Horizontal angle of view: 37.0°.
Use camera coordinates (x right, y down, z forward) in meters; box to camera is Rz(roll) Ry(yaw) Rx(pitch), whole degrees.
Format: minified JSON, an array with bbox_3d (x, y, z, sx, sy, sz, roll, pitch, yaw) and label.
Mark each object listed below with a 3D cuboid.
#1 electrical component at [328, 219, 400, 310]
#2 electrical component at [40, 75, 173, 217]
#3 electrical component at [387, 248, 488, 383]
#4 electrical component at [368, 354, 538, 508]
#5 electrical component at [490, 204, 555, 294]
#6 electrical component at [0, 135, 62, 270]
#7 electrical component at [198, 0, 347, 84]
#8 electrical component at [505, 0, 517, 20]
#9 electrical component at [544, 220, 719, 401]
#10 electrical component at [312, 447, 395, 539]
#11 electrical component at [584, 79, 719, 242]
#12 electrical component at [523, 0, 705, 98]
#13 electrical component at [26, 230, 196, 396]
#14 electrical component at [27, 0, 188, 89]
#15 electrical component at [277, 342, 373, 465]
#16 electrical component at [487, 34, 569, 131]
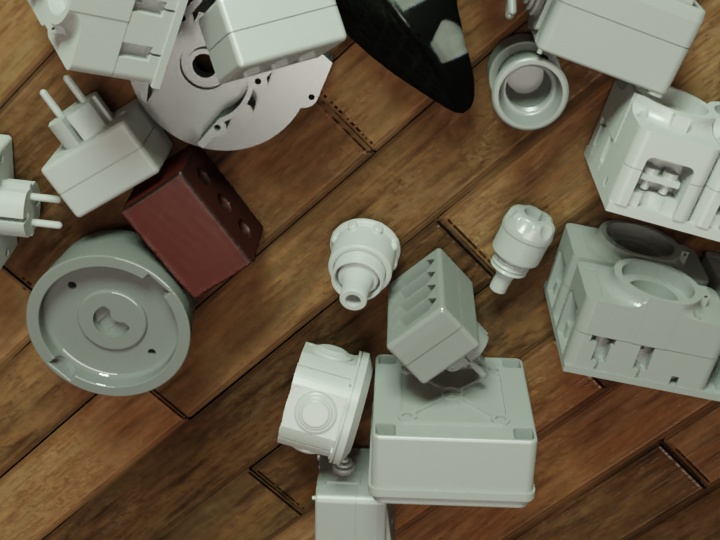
[{"bbox_3d":[0.000,0.000,0.706,0.048,0.062,0.048,5,130,6],"label":"electrical component"},{"bbox_3d":[-0.170,-0.086,0.677,0.066,0.047,0.076,-27,113,16],"label":"electrical component"},{"bbox_3d":[0.060,0.042,0.716,0.047,0.083,0.075,-37,111,20],"label":"electrical component"},{"bbox_3d":[0.062,0.107,0.737,0.109,0.108,0.056,2,116,2],"label":"electrical component"},{"bbox_3d":[0.103,-0.011,0.713,0.035,0.035,0.061,19,120,-8],"label":"electrical component"},{"bbox_3d":[-0.233,-0.042,0.704,0.076,0.047,0.083,6,118,-1],"label":"electrical component"},{"bbox_3d":[-0.055,-0.152,0.597,0.066,0.047,0.076,-20,95,-21],"label":"electrical component"},{"bbox_3d":[0.081,-0.176,0.586,0.047,0.083,0.075,-2,97,4],"label":"electrical component"},{"bbox_3d":[0.222,0.028,0.689,0.186,0.105,0.060,11,118,-4],"label":"electrical component"},{"bbox_3d":[-0.003,0.177,0.803,0.061,0.061,0.096,2,119,1],"label":"electrical component"},{"bbox_3d":[0.223,-0.062,0.649,0.150,0.089,0.061,15,118,-5],"label":"electrical component"},{"bbox_3d":[0.141,-0.151,0.621,0.096,0.061,0.061,18,118,-7],"label":"electrical component"},{"bbox_3d":[-0.163,0.024,0.729,0.108,0.060,0.108,1,118,2],"label":"electrical component"},{"bbox_3d":[-0.124,-0.207,0.568,0.060,0.105,0.186,4,123,-35],"label":"electrical component"},{"bbox_3d":[-0.024,0.091,0.749,0.051,0.080,0.080,16,118,0],"label":"electrical component"},{"bbox_3d":[0.100,-0.114,0.646,0.045,0.055,0.045,1,119,2],"label":"electrical component"}]
